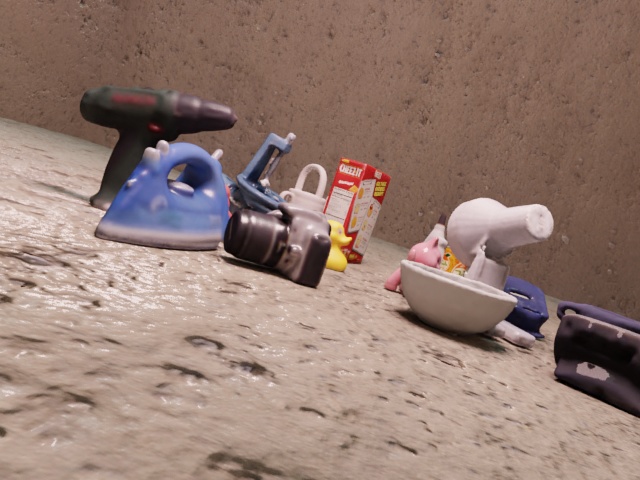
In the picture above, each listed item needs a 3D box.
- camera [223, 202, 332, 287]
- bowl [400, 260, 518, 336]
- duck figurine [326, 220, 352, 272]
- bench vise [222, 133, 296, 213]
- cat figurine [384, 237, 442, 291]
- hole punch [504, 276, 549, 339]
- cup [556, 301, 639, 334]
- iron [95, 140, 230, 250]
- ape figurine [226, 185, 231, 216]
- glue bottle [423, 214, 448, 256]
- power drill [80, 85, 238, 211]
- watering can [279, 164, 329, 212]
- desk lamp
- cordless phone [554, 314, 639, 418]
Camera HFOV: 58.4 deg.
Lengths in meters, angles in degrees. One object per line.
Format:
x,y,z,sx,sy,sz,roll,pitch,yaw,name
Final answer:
-0.064,-0.008,0.810,0.137,0.101,0.142,16,5,-25,camera
0.181,0.088,0.794,0.167,0.075,0.167,18,4,-1,bowl
0.010,0.004,1.068,0.104,0.086,0.077,18,4,4,duck figurine
-0.140,-0.121,1.129,0.207,0.220,0.121,19,4,6,bench vise
0.181,0.045,1.049,0.067,0.118,0.128,21,5,29,cat figurine
0.359,0.118,1.042,0.108,0.091,0.101,18,4,3,hole punch
0.378,0.142,0.793,0.117,0.095,0.092,20,4,18,cup
-0.195,-0.069,0.758,0.118,0.141,0.259,19,4,11,iron
-0.173,-0.048,0.926,0.078,0.092,0.076,17,4,-15,ape figurine
0.274,0.020,1.385,0.037,0.173,0.077,14,6,-43,glue bottle
-0.263,-0.136,0.882,0.229,0.208,0.075,18,4,-3,power drill
-0.033,-0.098,1.463,0.100,0.194,0.173,20,5,24,watering can
0.286,0.038,0.932,0.118,0.213,0.202,17,5,-20,desk lamp
0.369,0.100,0.679,0.147,0.185,0.094,21,5,32,cordless phone
